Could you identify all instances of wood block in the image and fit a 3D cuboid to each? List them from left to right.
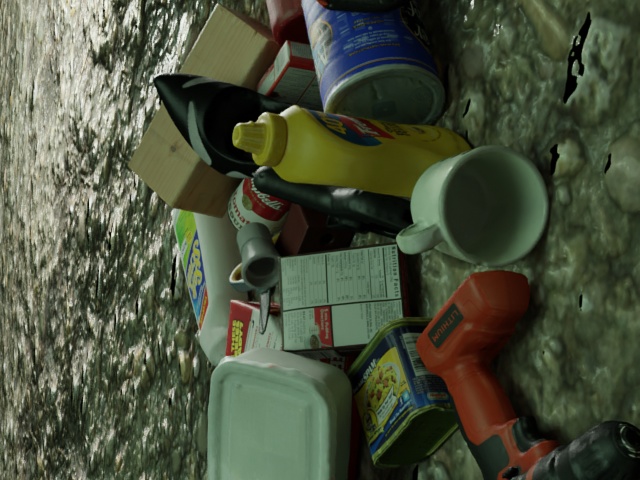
[{"bbox_3d":[-0.109,-0.138,1.163,0.091,0.090,0.206,41,107,31],"label":"wood block"}]

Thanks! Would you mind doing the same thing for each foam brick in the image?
[{"bbox_3d":[-0.007,0.001,1.054,0.051,0.052,0.078,-114,37,-46],"label":"foam brick"}]

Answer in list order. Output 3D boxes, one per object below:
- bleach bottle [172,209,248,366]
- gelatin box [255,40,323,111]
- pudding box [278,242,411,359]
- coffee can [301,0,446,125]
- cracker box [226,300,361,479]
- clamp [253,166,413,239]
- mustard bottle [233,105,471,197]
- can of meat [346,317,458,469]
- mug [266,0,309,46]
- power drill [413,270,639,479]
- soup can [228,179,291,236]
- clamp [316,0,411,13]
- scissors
[{"bbox_3d":[-0.122,0.049,1.279,0.103,0.068,0.251,-58,38,46],"label":"bleach bottle"},{"bbox_3d":[-0.016,-0.161,1.082,0.089,0.073,0.030,132,138,-53],"label":"gelatin box"},{"bbox_3d":[0.022,0.054,0.924,0.039,0.113,0.090,51,-146,-68],"label":"pudding box"},{"bbox_3d":[0.043,-0.165,0.921,0.103,0.102,0.140,127,141,-48],"label":"coffee can"},{"bbox_3d":[-0.031,0.153,1.054,0.214,0.072,0.164,-171,88,-66],"label":"cracker box"},{"bbox_3d":[0.036,-0.024,0.933,0.172,0.120,0.039,18,89,35],"label":"clamp"},{"bbox_3d":[0.023,-0.070,0.841,0.096,0.191,0.058,50,129,57],"label":"mustard bottle"},{"bbox_3d":[0.069,0.125,0.864,0.102,0.057,0.084,-58,37,43],"label":"can of meat"},{"bbox_3d":[-0.015,-0.239,1.087,0.117,0.093,0.081,117,146,-64],"label":"mug"},{"bbox_3d":[0.135,0.116,0.724,0.185,0.057,0.188,123,143,-45],"label":"power drill"},{"bbox_3d":[-0.051,-0.050,1.141,0.102,0.068,0.068,135,134,-55],"label":"soup can"},{"bbox_3d":[0.082,-0.247,0.842,0.210,0.036,0.164,-17,61,30],"label":"clamp"},{"bbox_3d":[-0.068,0.053,1.088,0.096,0.016,0.201,-30,21,27],"label":"scissors"}]
